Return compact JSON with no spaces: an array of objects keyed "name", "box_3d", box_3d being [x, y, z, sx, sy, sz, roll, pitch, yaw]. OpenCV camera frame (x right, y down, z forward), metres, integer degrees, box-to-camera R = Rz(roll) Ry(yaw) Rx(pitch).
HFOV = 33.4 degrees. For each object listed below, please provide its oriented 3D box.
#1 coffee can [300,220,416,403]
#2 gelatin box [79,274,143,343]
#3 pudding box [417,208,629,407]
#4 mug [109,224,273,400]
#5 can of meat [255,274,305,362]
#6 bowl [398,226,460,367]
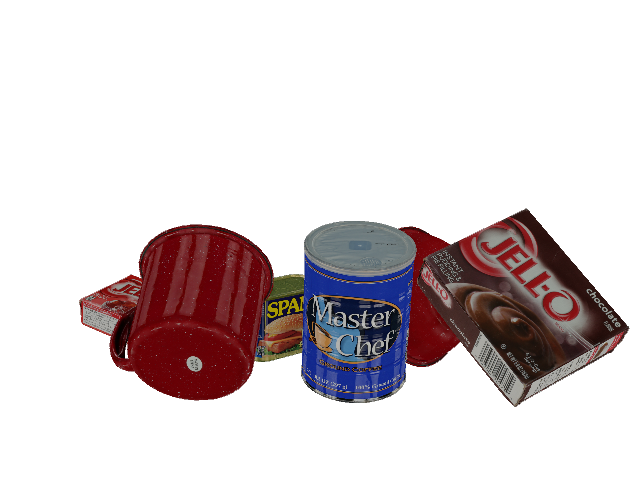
[{"name":"coffee can","box_3d":[0.034,0.066,1.001,0.103,0.140,0.103,2,26,-1]},{"name":"gelatin box","box_3d":[-0.170,0.066,1.005,0.089,0.030,0.073,18,27,28]},{"name":"pudding box","box_3d":[0.133,0.043,0.711,0.090,0.113,0.039,-25,-26,-22]},{"name":"mug","box_3d":[-0.091,0.054,0.706,0.117,0.081,0.093,-18,-50,21]},{"name":"can of meat","box_3d":[-0.050,0.093,1.291,0.101,0.084,0.058,-10,19,-36]},{"name":"bowl","box_3d":[0.128,0.060,1.201,0.055,0.162,0.161,-11,-8,43]}]
